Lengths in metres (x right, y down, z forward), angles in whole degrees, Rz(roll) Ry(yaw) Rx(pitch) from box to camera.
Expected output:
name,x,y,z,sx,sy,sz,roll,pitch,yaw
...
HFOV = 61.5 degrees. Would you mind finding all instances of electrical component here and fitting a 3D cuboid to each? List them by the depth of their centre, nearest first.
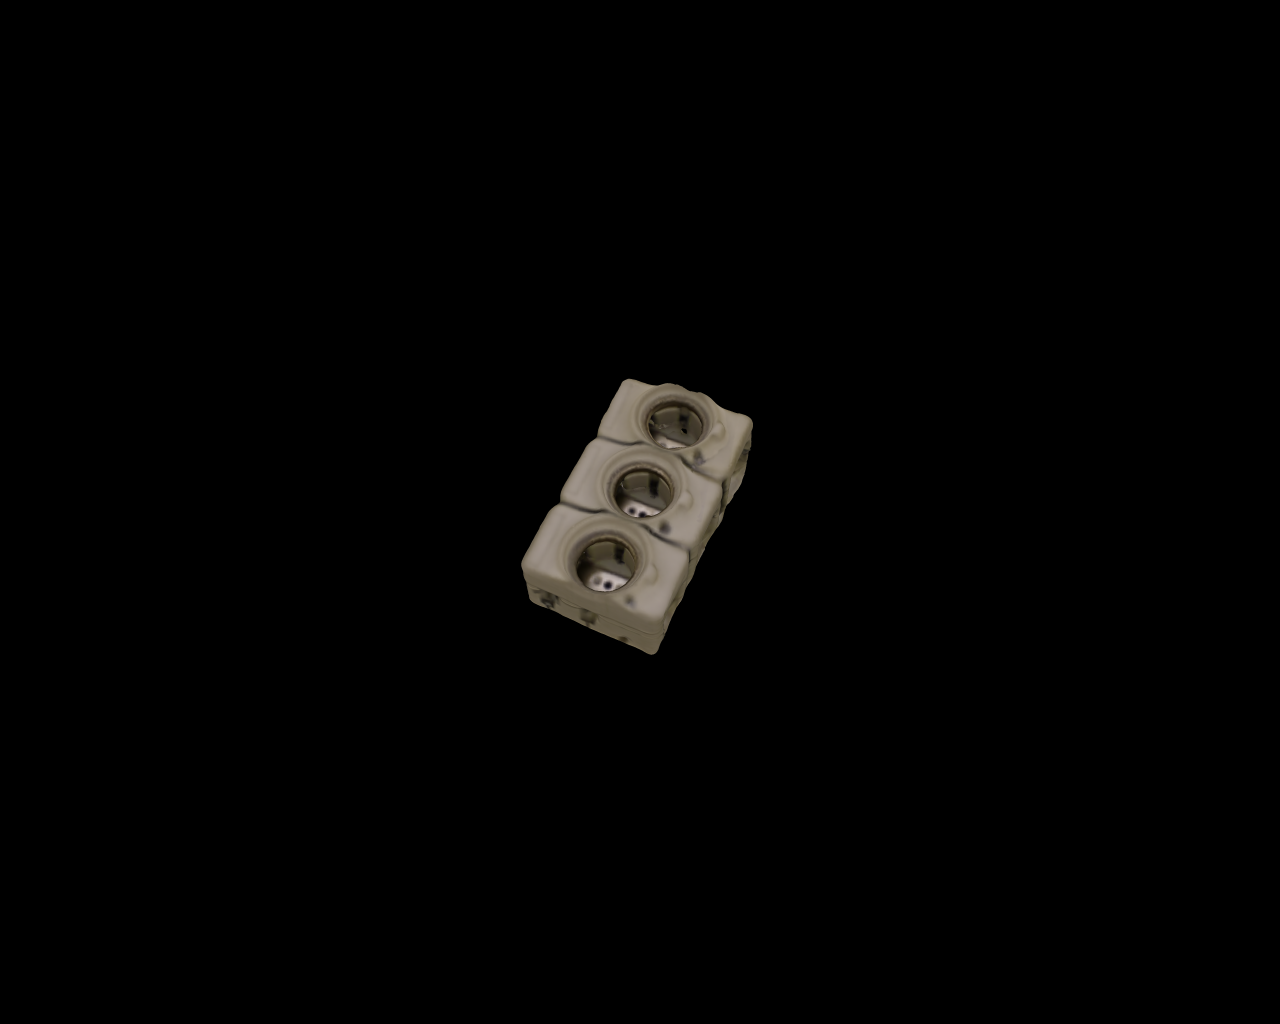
name,x,y,z,sx,sy,sz,roll,pitch,yaw
electrical component,0.001,-0.003,0.650,0.089,0.150,0.061,21,-28,12
